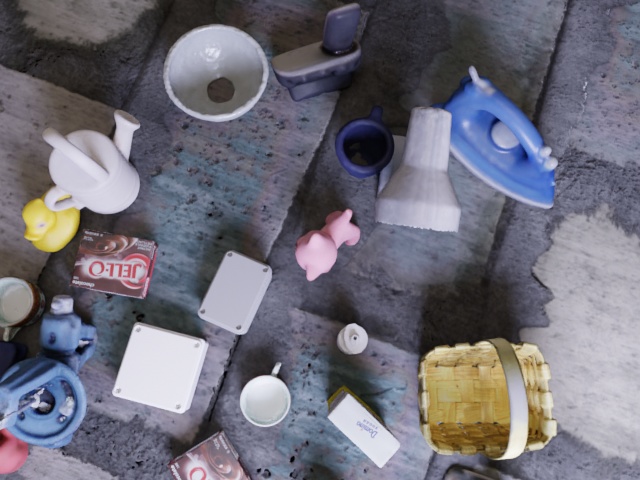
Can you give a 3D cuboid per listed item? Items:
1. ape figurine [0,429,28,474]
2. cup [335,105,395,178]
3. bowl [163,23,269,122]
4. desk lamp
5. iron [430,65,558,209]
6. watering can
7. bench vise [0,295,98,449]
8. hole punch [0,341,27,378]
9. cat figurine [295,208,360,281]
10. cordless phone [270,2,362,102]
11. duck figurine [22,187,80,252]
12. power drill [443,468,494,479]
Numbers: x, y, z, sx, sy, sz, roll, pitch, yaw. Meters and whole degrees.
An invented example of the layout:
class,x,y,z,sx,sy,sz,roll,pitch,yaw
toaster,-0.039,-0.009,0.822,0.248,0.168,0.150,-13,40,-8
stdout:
class,x,y,z,sx,sy,sz,roll,pitch,yaw
ape figurine,-0.458,0.296,0.801,0.078,0.092,0.076,-36,81,-9
cup,0.071,-0.148,0.916,0.091,0.095,0.118,18,78,2
bowl,-0.166,-0.262,0.941,0.167,0.075,0.167,1,78,-2
desk lamp,0.141,-0.093,0.846,0.118,0.213,0.203,7,78,0
iron,0.299,-0.162,0.904,0.119,0.141,0.258,-43,83,-10
watering can,-0.338,-0.117,0.842,0.101,0.194,0.173,19,78,2
bench vise,-0.384,0.179,0.763,0.121,0.220,0.207,-12,79,-4
hole punch,-0.497,0.186,0.823,0.108,0.091,0.101,7,78,-1
cat figurine,0.008,0.003,0.869,0.067,0.118,0.128,40,79,6
cordless phone,-0.005,-0.308,0.900,0.147,0.185,0.094,-22,79,-6
duck figurine,-0.419,-0.039,0.877,0.077,0.086,0.104,15,78,1
power drill,0.226,0.364,0.755,0.229,0.208,0.076,17,78,2
